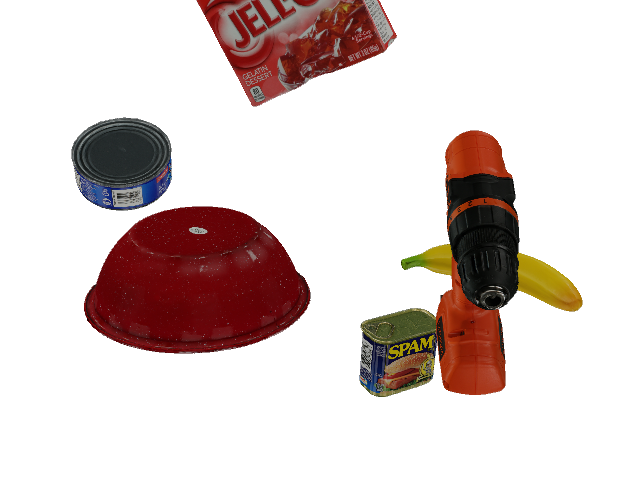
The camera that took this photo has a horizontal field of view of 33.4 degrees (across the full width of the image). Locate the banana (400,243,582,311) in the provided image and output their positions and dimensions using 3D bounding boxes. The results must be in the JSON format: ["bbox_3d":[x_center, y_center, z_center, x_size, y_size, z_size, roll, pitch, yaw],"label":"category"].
[{"bbox_3d":[0.184,0.035,1.098,0.198,0.037,0.069,11,38,33],"label":"banana"}]

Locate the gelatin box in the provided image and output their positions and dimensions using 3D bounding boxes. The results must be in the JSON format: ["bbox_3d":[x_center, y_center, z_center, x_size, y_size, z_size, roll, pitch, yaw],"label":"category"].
[{"bbox_3d":[-0.015,-0.122,0.576,0.089,0.073,0.030,-18,20,28],"label":"gelatin box"}]

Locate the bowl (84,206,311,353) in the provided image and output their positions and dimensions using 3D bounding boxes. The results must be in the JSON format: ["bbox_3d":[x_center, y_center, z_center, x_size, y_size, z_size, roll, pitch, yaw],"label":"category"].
[{"bbox_3d":[-0.087,0.018,0.755,0.162,0.055,0.162,0,24,0],"label":"bowl"}]

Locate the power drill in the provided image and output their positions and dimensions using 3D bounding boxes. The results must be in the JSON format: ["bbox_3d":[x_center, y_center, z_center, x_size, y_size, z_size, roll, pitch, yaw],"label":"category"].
[{"bbox_3d":[0.125,0.034,0.842,0.057,0.188,0.184,2,41,4],"label":"power drill"}]

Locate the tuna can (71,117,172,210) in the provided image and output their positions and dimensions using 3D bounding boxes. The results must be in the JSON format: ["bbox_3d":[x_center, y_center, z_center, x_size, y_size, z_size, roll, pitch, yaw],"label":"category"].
[{"bbox_3d":[-0.173,-0.067,0.933,0.086,0.086,0.034,0,-42,-4],"label":"tuna can"}]

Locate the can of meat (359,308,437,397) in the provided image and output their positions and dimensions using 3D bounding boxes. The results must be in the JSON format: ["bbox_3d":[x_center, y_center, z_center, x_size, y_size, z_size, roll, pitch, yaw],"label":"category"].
[{"bbox_3d":[0.099,0.142,1.345,0.101,0.084,0.058,-12,29,-29],"label":"can of meat"}]
